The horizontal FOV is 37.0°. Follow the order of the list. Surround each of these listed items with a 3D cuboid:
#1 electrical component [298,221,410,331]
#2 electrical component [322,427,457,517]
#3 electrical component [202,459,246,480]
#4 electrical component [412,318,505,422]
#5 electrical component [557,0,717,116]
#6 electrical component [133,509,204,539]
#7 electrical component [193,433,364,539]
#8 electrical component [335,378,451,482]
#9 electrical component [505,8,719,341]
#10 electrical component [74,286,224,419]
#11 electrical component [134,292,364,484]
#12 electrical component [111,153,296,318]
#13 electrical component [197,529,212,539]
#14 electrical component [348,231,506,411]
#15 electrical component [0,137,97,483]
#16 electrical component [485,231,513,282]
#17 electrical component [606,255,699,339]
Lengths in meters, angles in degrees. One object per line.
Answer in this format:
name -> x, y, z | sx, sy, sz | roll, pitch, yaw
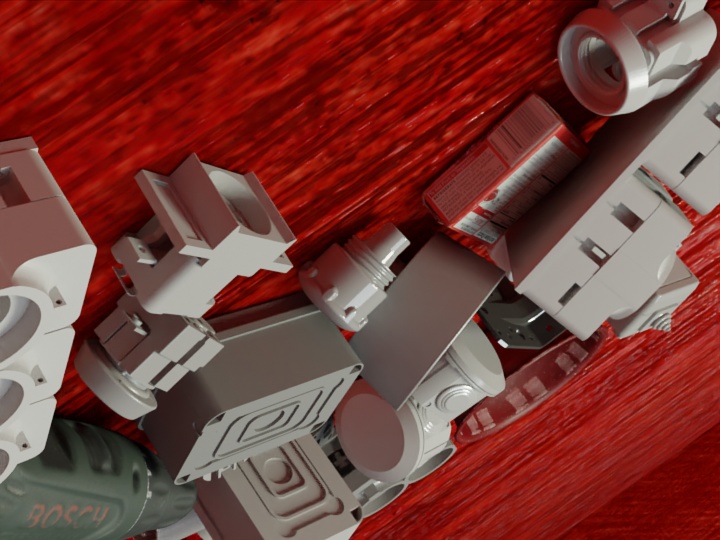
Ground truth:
electrical component -> 0.000, 0.000, 0.600 | 0.062, 0.048, 0.048 | -44, 157, 2
electrical component -> 0.001, 0.167, 0.901 | 0.150, 0.061, 0.089 | -36, 157, 0
electrical component -> -0.092, 0.100, 0.658 | 0.040, 0.046, 0.040 | -30, 157, -14
electrical component -> 0.062, 0.064, 0.766 | 0.051, 0.080, 0.080 | -38, 158, 18
electrical component -> 0.141, -0.115, 0.559 | 0.057, 0.058, 0.078 | -30, 157, -21
electrical component -> -0.117, 0.159, 0.742 | 0.081, 0.043, 0.043 | -16, 150, -39
electrical component -> -0.062, 0.146, 0.705 | 0.078, 0.113, 0.057 | -16, 147, -40
electrical component -> 0.025, 0.116, 0.814 | 0.051, 0.080, 0.080 | -17, 151, -49
electrical component -> 0.172, -0.055, 0.630 | 0.186, 0.060, 0.105 | -49, -171, 18
electrical component -> -0.105, 0.039, 0.526 | 0.055, 0.048, 0.066 | -44, 157, -1
electrical component -> -0.065, 0.065, 0.616 | 0.113, 0.057, 0.078 | -16, 150, -40
electrical component -> -0.072, -0.012, 0.478 | 0.064, 0.042, 0.081 | -40, 157, 19
electrical component -> -0.078, 0.166, 0.811 | 0.077, 0.043, 0.079 | -44, 157, 17
electrical component -> 0.033, 0.025, 0.660 | 0.108, 0.060, 0.108 | -51, 174, -7
electrical component -> -0.162, 0.031, 0.407 | 0.089, 0.061, 0.150 | -18, 152, -36
electrical component -> 0.118, -0.007, 0.728 | 0.043, 0.062, 0.043 | -30, 157, -15
electrical component -> 0.218, 0.005, 0.848 | 0.062, 0.096, 0.061 | -14, 149, -41
